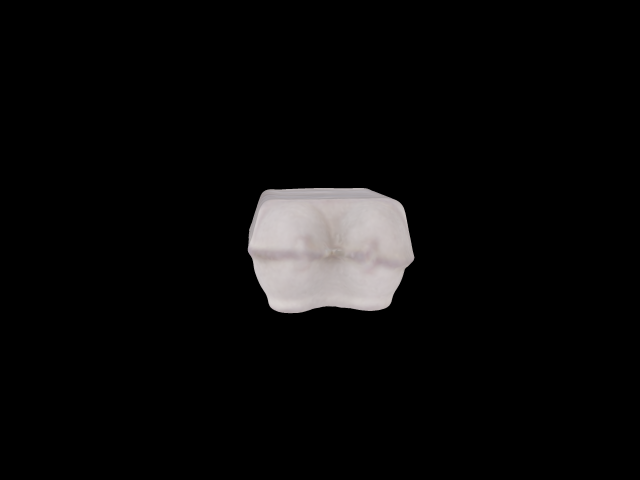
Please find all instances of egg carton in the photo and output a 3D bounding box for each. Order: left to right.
[{"bbox_3d":[0.004,0.001,0.400,0.107,0.069,0.150,-1,9,-7],"label":"egg carton"}]
